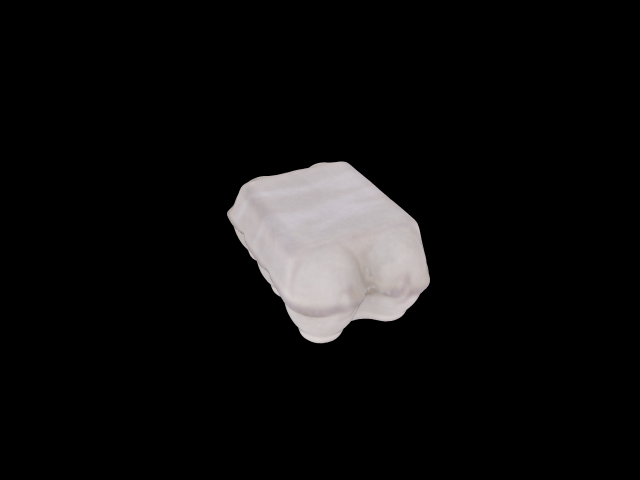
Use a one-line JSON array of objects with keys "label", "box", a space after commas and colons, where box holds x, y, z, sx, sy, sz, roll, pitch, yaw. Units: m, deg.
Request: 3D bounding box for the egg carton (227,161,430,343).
[{"label": "egg carton", "box": [0.004, 0.001, 0.400, 0.107, 0.069, 0.150, -16, 37, -22]}]
